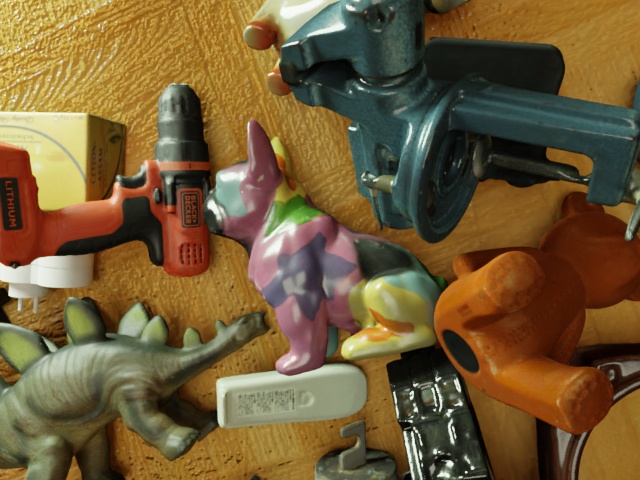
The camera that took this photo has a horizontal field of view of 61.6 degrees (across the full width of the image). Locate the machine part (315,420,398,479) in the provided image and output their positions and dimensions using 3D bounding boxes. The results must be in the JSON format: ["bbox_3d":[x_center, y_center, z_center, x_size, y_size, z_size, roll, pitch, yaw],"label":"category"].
[{"bbox_3d":[0.035,0.286,0.490,0.079,0.079,0.243,-1,91,12],"label":"machine part"}]

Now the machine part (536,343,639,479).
[{"bbox_3d":[0.280,0.183,0.417,0.202,0.087,0.201,-3,85,11],"label":"machine part"}]

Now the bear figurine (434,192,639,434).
[{"bbox_3d":[0.186,0.036,0.394,0.196,0.132,0.120,-27,87,-16],"label":"bear figurine"}]

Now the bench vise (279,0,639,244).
[{"bbox_3d":[0.097,-0.080,0.350,0.241,0.129,0.223,21,135,29],"label":"bench vise"}]

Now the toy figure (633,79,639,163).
[{"bbox_3d":[0.287,-0.060,0.428,0.058,0.064,0.154,-10,97,-28],"label":"toy figure"}]

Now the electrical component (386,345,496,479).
[{"bbox_3d":[0.101,0.153,0.440,0.058,0.134,0.114,-17,132,10],"label":"electrical component"}]

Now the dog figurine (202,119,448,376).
[{"bbox_3d":[-0.001,-0.001,0.471,0.192,0.108,0.219,-16,87,13],"label":"dog figurine"}]

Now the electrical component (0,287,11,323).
[{"bbox_3d":[-0.384,0.094,0.587,0.102,0.045,0.078,-27,85,12],"label":"electrical component"}]

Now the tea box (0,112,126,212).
[{"bbox_3d":[-0.291,-0.078,0.548,0.170,0.068,0.098,2,93,11],"label":"tea box"}]

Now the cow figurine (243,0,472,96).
[{"bbox_3d":[0.042,-0.203,0.454,0.195,0.085,0.127,-8,50,27],"label":"cow figurine"}]

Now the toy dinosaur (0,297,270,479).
[{"bbox_3d":[-0.266,0.173,0.541,0.471,0.105,0.198,-29,79,3],"label":"toy dinosaur"}]

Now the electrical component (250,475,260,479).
[{"bbox_3d":[-0.062,0.277,0.489,0.075,0.119,0.047,36,99,6],"label":"electrical component"}]

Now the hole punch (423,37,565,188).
[{"bbox_3d":[0.135,-0.113,0.454,0.142,0.092,0.115,8,119,9],"label":"hole punch"}]
